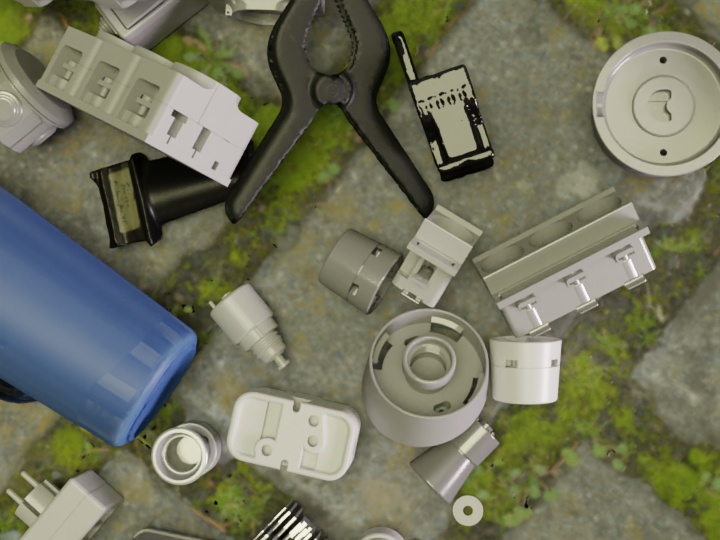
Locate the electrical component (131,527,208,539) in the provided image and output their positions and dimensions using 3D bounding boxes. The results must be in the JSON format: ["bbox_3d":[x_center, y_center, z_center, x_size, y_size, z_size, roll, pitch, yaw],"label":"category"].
[{"bbox_3d":[-0.154,0.268,0.850,0.078,0.057,0.113,10,89,6],"label":"electrical component"}]

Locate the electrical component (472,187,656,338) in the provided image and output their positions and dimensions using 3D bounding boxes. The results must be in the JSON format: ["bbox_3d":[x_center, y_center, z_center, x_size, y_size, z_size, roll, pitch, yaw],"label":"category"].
[{"bbox_3d":[0.157,-0.004,0.821,0.121,0.078,0.063,-27,110,4],"label":"electrical component"}]

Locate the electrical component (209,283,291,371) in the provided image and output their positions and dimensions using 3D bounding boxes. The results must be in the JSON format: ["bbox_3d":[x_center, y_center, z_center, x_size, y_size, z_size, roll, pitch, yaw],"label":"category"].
[{"bbox_3d":[-0.085,0.047,0.858,0.040,0.040,0.078,-40,86,3],"label":"electrical component"}]

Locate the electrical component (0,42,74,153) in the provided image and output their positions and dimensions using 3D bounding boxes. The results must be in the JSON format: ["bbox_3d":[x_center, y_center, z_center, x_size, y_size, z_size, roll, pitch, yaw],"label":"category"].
[{"bbox_3d":[-0.273,-0.138,0.863,0.051,0.080,0.080,-36,85,9],"label":"electrical component"}]

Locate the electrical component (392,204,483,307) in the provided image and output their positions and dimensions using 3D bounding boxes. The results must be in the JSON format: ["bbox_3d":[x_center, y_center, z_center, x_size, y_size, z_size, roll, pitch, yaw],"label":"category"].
[{"bbox_3d":[0.058,-0.009,0.833,0.042,0.081,0.063,33,114,6],"label":"electrical component"}]

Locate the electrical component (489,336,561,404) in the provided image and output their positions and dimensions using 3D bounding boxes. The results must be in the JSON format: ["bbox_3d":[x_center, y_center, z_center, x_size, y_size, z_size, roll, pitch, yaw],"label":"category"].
[{"bbox_3d":[0.127,0.077,0.831,0.055,0.055,0.047,0,92,5],"label":"electrical component"}]

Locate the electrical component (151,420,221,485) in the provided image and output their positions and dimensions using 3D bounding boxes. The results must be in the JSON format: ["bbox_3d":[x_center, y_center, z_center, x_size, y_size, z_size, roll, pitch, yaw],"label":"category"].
[{"bbox_3d":[-0.136,0.144,0.853,0.045,0.055,0.045,0,88,5],"label":"electrical component"}]

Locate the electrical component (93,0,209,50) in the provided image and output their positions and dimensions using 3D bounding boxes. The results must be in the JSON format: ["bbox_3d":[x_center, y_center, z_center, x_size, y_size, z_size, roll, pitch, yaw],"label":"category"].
[{"bbox_3d":[-0.175,-0.222,0.864,0.096,0.061,0.061,-37,85,3],"label":"electrical component"}]

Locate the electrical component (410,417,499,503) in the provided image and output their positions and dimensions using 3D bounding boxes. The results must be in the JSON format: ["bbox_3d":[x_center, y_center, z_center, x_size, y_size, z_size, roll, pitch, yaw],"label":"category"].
[{"bbox_3d":[0.077,0.144,0.840,0.044,0.044,0.065,45,88,5],"label":"electrical component"}]

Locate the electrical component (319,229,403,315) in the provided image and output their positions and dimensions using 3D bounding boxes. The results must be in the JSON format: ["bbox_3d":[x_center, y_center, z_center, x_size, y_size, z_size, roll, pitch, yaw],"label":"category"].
[{"bbox_3d":[0.000,0.000,0.845,0.047,0.055,0.055,30,91,9],"label":"electrical component"}]

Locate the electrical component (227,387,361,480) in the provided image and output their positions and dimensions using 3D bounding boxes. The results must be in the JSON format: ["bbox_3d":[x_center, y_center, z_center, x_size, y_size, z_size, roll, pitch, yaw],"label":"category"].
[{"bbox_3d":[-0.050,0.126,0.843,0.095,0.059,0.053,12,90,6],"label":"electrical component"}]

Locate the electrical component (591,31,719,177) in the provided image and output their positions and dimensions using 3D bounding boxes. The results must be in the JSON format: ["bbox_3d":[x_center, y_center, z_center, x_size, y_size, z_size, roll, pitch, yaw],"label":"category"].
[{"bbox_3d":[0.229,-0.122,0.823,0.108,0.060,0.108,0,88,5],"label":"electrical component"}]

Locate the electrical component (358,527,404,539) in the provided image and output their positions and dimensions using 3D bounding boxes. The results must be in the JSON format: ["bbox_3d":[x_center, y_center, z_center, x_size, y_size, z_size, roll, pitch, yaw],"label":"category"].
[{"bbox_3d":[0.015,0.225,0.832,0.043,0.062,0.043,0,88,5],"label":"electrical component"}]

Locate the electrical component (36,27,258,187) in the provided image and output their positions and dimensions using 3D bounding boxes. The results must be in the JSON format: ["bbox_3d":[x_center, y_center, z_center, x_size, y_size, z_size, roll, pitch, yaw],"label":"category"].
[{"bbox_3d":[-0.160,-0.129,0.813,0.150,0.089,0.061,28,90,39],"label":"electrical component"}]

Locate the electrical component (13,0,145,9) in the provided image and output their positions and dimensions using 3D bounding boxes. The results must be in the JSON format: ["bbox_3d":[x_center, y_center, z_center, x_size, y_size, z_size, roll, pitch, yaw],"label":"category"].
[{"bbox_3d":[-0.217,-0.262,0.823,0.186,0.060,0.105,11,70,35],"label":"electrical component"}]

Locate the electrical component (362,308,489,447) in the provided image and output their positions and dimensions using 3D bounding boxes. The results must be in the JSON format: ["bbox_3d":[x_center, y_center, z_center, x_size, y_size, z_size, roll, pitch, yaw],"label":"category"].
[{"bbox_3d":[0.051,0.081,0.828,0.099,0.064,0.099,0,63,0],"label":"electrical component"}]

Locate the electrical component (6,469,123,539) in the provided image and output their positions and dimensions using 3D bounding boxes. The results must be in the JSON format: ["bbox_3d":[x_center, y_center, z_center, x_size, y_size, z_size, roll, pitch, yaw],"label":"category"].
[{"bbox_3d":[-0.251,0.194,0.866,0.076,0.047,0.083,40,92,5],"label":"electrical component"}]

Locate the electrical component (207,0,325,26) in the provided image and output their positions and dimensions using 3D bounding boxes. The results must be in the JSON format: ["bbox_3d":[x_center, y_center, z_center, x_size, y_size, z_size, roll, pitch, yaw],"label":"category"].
[{"bbox_3d":[-0.074,-0.229,0.859,0.089,0.050,0.055,3,89,5],"label":"electrical component"}]
